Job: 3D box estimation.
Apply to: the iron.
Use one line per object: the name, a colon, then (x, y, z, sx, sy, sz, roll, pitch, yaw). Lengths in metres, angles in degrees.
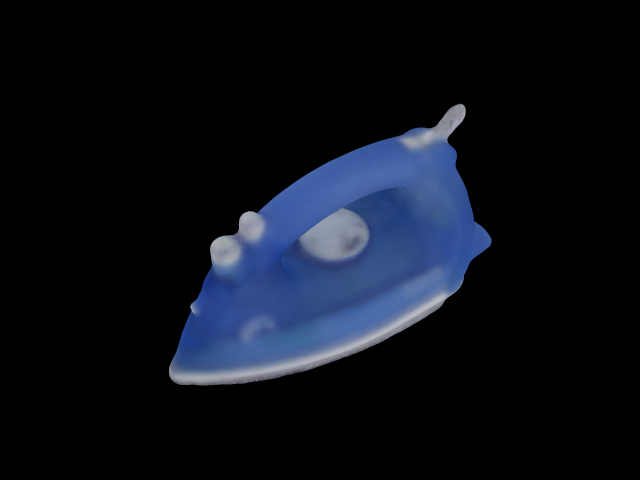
iron: (0.004, 0.001, 0.400, 0.259, 0.141, 0.118, -27, 53, -22)
